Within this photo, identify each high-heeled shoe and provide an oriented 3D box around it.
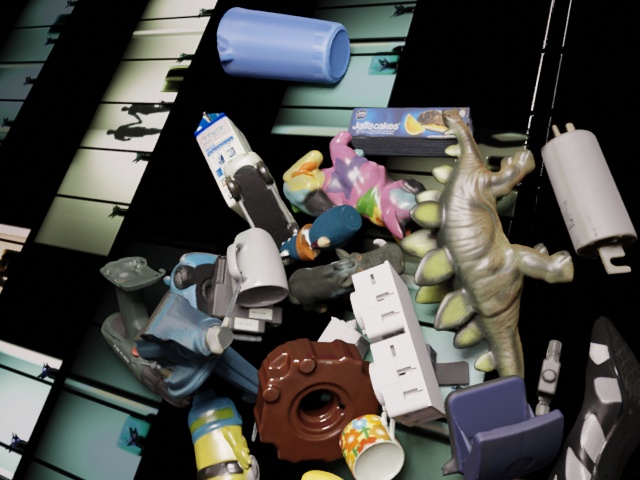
[{"bbox_3d":[0.324,0.222,0.658,0.145,0.086,0.249,-35,33,40],"label":"high-heeled shoe"}]

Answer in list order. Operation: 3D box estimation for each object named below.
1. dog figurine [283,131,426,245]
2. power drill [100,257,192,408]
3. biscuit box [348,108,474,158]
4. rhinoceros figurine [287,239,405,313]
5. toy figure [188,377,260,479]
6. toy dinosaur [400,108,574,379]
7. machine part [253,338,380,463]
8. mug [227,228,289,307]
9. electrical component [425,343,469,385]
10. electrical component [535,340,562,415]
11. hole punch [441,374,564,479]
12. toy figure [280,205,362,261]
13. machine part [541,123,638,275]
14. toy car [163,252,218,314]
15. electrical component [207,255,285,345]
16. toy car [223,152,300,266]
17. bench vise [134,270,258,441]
[{"bbox_3d":[0.062,-0.058,0.858,0.191,0.108,0.219,-35,61,4],"label":"dog figurine"},{"bbox_3d":[-0.283,0.141,0.875,0.232,0.207,0.086,24,38,39],"label":"power drill"},{"bbox_3d":[0.149,-0.181,0.902,0.203,0.062,0.059,6,69,24],"label":"biscuit box"},{"bbox_3d":[0.039,0.052,0.813,0.190,0.112,0.073,-17,59,24],"label":"rhinoceros figurine"},{"bbox_3d":[-0.151,0.299,0.794,0.089,0.082,0.180,-28,61,-4],"label":"toy figure"},{"bbox_3d":[0.221,0.037,0.726,0.199,0.105,0.471,-15,77,3],"label":"toy dinosaur"},{"bbox_3d":[-0.003,0.216,0.719,0.179,0.179,0.056,-40,22,1],"label":"machine part"},{"bbox_3d":[-0.103,0.035,0.805,0.081,0.109,0.107,-28,56,26],"label":"mug"},{"bbox_3d":[0.143,0.185,0.745,0.119,0.047,0.075,-5,66,22],"label":"electrical component"},{"bbox_3d":[0.289,0.176,0.678,0.021,0.063,0.094,12,73,25],"label":"electrical component"},{"bbox_3d":[0.218,0.235,0.629,0.142,0.092,0.115,-14,104,-11],"label":"hole punch"},{"bbox_3d":[-0.003,-0.003,0.819,0.154,0.064,0.058,-31,83,43],"label":"toy figure"},{"bbox_3d":[0.370,-0.064,0.747,0.079,0.079,0.243,-14,63,16],"label":"machine part"},{"bbox_3d":[-0.207,0.107,0.906,0.103,0.109,0.161,-19,74,41],"label":"toy car"},{"bbox_3d":[-0.119,0.097,0.855,0.115,0.058,0.134,11,63,-16],"label":"electrical component"},{"bbox_3d":[-0.091,-0.048,0.896,0.073,0.056,0.201,-28,101,-2],"label":"toy car"},{"bbox_3d":[-0.145,0.165,0.746,0.224,0.240,0.129,-25,33,38],"label":"bench vise"}]
